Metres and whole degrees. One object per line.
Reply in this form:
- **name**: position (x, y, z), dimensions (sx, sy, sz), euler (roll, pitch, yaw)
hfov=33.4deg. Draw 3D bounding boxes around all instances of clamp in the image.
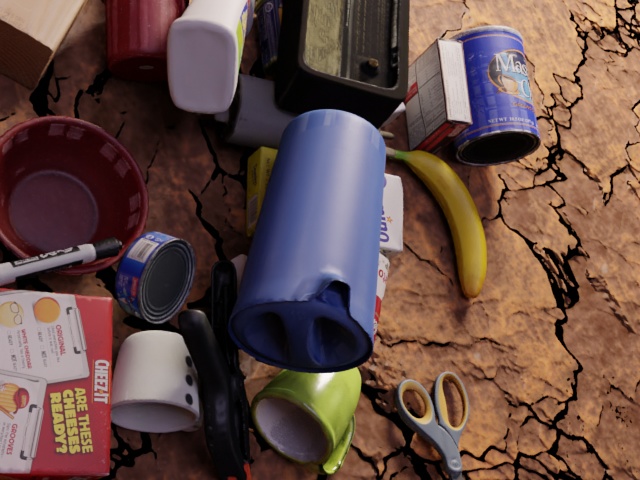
- **clamp**: position (-0.091, 0.128, 1.013), dimensions (0.036, 0.164, 0.210), euler (-5, 111, 8)

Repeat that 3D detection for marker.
- **marker**: position (-0.236, 0.018, 0.967), dimensions (0.120, 0.020, 0.020), euler (-15, 78, -32)

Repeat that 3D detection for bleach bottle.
- **bleach bottle**: position (-0.104, -0.230, 1.119), dimensions (0.068, 0.103, 0.250), euler (6, 34, 1)

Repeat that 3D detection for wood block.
- **wood block**: position (-0.275, -0.269, 1.085), dimensions (0.090, 0.091, 0.206), euler (30, 59, -15)

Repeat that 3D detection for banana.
- **banana**: position (0.152, -0.029, 1.248), dimensions (0.069, 0.037, 0.198), euler (-28, 83, -14)

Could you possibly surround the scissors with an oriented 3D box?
- **scissors**: position (0.122, 0.227, 1.123), dimensions (0.096, 0.016, 0.201), euler (15, 54, -15)

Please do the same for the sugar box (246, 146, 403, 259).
- **sugar box**: position (0.007, -0.038, 1.167), dimensions (0.176, 0.048, 0.093), euler (9, 70, -23)

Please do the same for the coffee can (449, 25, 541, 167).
- **coffee can**: position (0.205, -0.173, 1.290), dimensions (0.102, 0.103, 0.140), euler (3, 70, -27)

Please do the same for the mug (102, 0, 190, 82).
- **mug**: position (-0.177, -0.214, 1.124), dimensions (0.117, 0.093, 0.081), euler (22, 63, -63)

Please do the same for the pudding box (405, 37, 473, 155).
- **pudding box**: position (0.137, -0.168, 1.260), dimensions (0.039, 0.090, 0.113), euler (4, 68, -26)

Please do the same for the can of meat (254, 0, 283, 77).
- **can of meat**: position (-0.021, -0.232, 1.223), dimensions (0.101, 0.058, 0.084), euler (1, 72, -27)

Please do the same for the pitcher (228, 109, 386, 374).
- **pitcher**: position (-0.007, 0.001, 1.032), dimensions (0.145, 0.149, 0.242), euler (56, 35, -47)

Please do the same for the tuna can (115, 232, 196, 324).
- **tuna can**: position (-0.159, 0.036, 1.030), dimensions (0.034, 0.086, 0.086), euler (18, 54, 27)

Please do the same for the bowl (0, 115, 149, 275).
- **bowl**: position (-0.250, -0.036, 1.027), dimensions (0.161, 0.055, 0.162), euler (10, 67, -24)

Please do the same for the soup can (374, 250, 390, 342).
- **soup can**: position (0.033, 0.062, 1.129), dimensions (0.068, 0.069, 0.102), euler (23, 62, -18)

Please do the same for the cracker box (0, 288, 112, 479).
- **cracker box**: position (-0.294, 0.127, 0.931), dimensions (0.213, 0.072, 0.164), euler (7, 69, -26)
